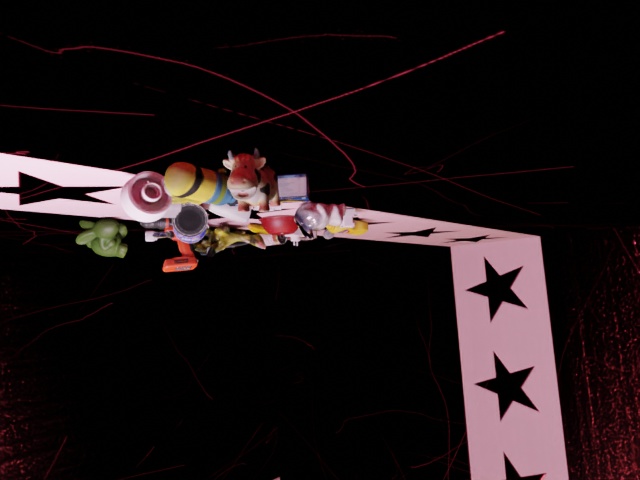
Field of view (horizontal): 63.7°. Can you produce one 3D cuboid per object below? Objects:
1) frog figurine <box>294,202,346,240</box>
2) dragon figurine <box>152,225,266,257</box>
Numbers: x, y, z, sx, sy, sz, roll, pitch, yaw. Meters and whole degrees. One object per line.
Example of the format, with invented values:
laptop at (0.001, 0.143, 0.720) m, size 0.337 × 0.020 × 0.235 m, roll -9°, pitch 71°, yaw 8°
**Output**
frog figurine at (0.005, -0.080, 1.592) m, size 0.160 × 0.123 × 0.135 m, roll -38°, pitch 168°, yaw -12°
dragon figurine at (-0.401, -0.010, 1.963) m, size 0.411 × 0.122 × 0.243 m, roll 8°, pitch -176°, yaw 19°
